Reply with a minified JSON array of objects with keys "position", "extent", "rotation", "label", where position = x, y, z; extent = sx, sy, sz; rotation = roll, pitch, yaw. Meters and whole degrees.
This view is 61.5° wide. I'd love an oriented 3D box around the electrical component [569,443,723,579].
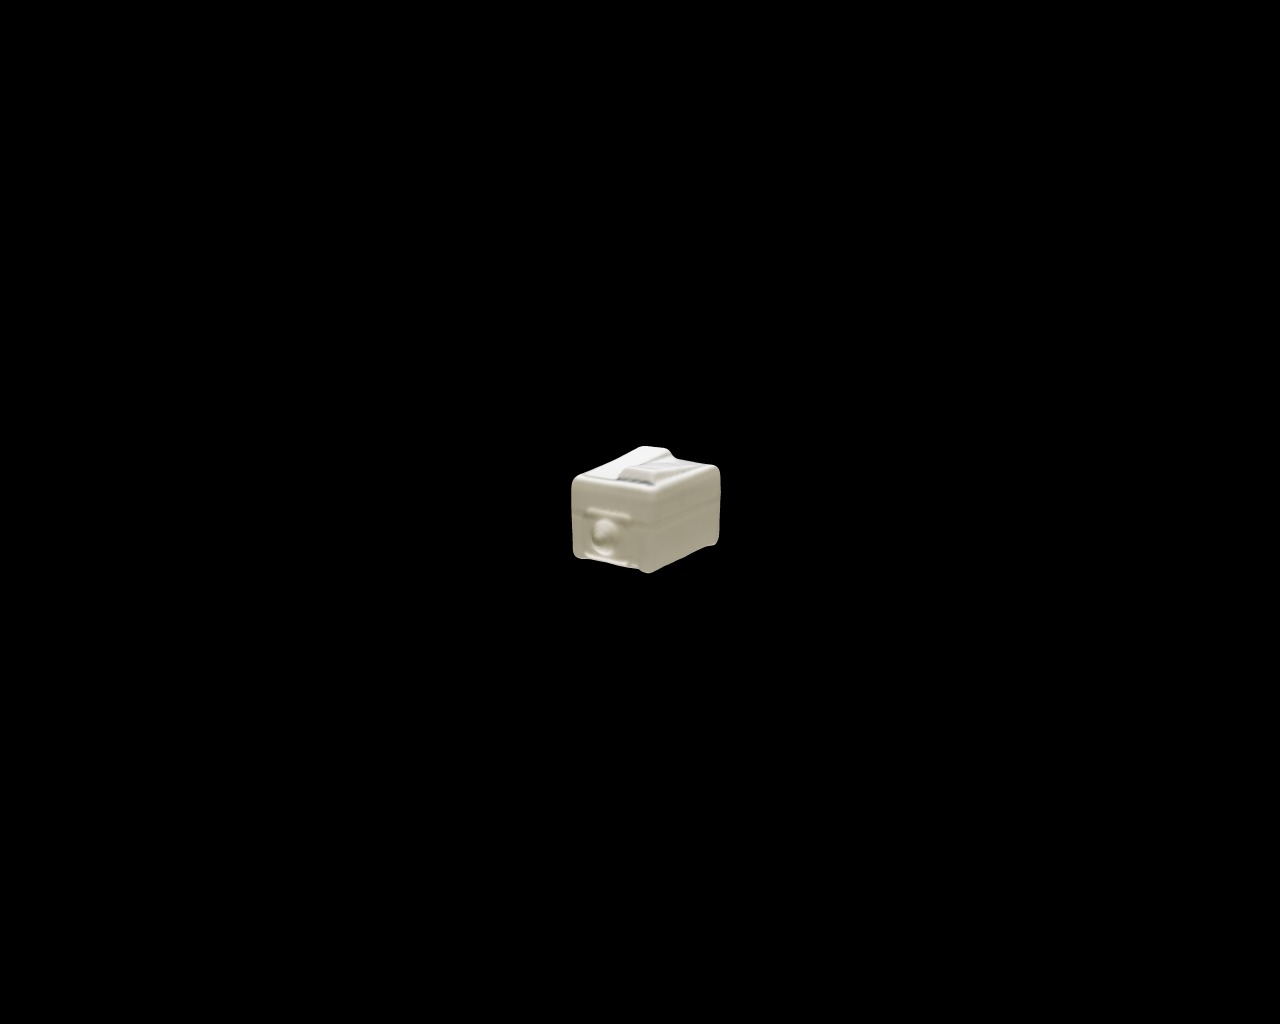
[{"position":[0.001,-0.003,0.650],"extent":[0.062,0.061,0.096],"rotation":[11,19,34],"label":"electrical component"}]
